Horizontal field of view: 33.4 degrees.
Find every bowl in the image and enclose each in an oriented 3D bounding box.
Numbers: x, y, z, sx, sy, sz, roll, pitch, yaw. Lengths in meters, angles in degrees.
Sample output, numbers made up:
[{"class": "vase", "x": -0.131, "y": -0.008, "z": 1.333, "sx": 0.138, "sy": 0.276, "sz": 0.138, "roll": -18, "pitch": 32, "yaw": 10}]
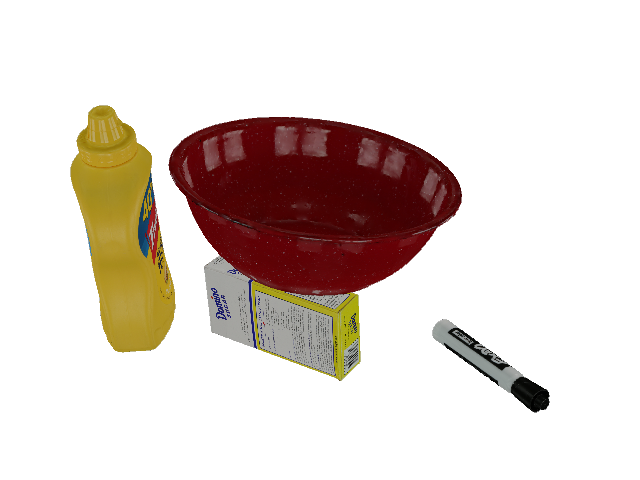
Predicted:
[{"class": "bowl", "x": -0.005, "y": -0.015, "z": 0.597, "sx": 0.162, "sy": 0.055, "sz": 0.162, "roll": 6, "pitch": 27, "yaw": -3}]

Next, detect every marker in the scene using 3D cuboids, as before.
[{"class": "marker", "x": 0.128, "y": 0.094, "z": 0.805, "sx": 0.020, "sy": 0.020, "sz": 0.121, "roll": 0, "pitch": 23, "yaw": -35}]

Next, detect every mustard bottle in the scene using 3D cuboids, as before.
[{"class": "mustard bottle", "x": -0.147, "y": -0.015, "z": 0.788, "sx": 0.058, "sy": 0.192, "sz": 0.096, "roll": -3, "pitch": 40, "yaw": 0}]

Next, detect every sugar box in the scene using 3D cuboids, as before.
[{"class": "sugar box", "x": -0.042, "y": 0.079, "z": 1.154, "sx": 0.176, "sy": 0.093, "sz": 0.048, "roll": 19, "pitch": 38, "yaw": 31}]
